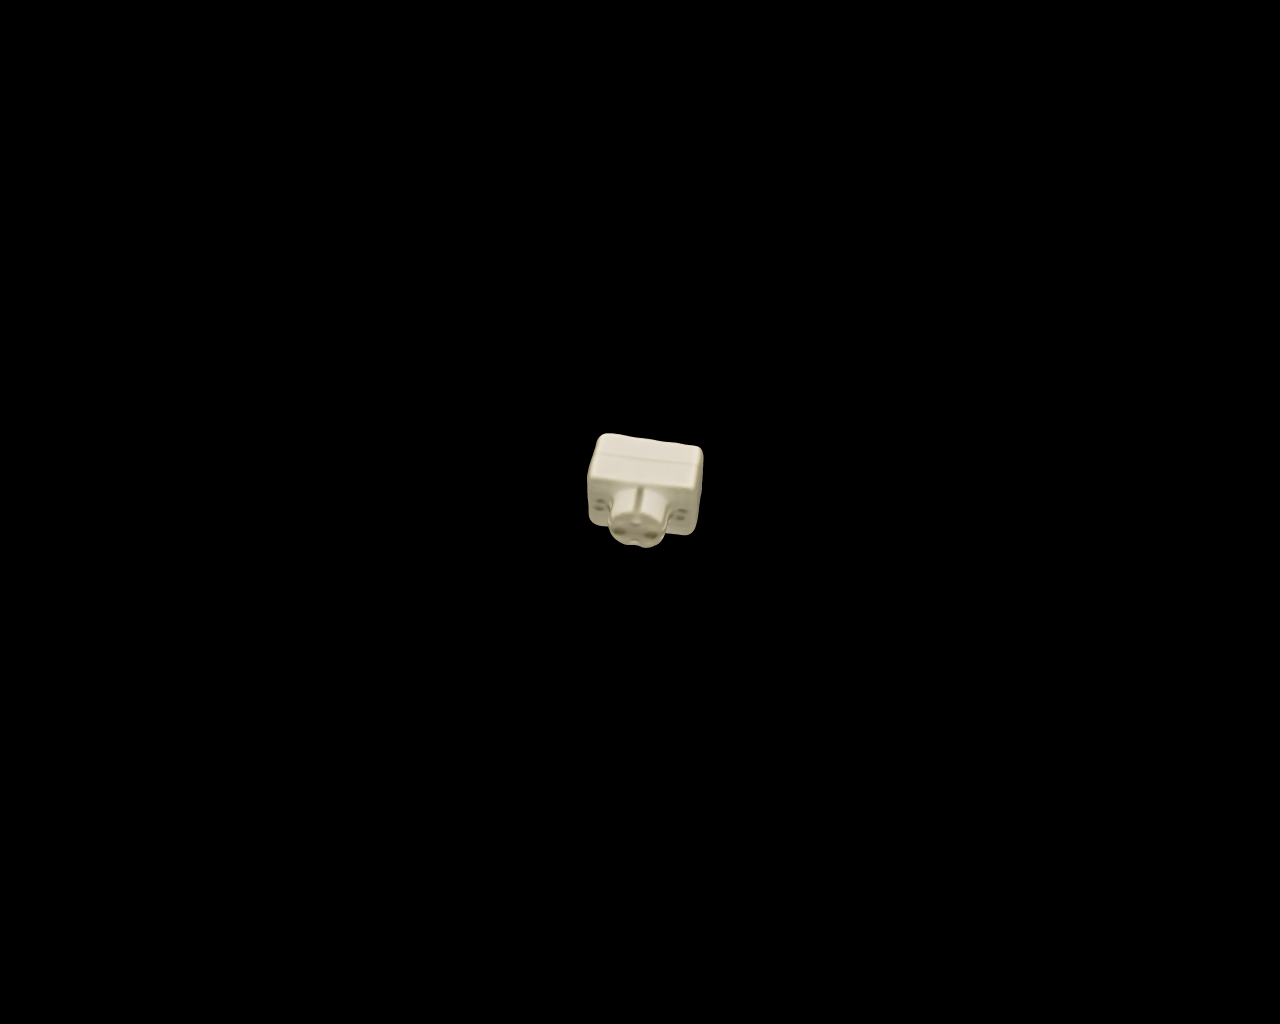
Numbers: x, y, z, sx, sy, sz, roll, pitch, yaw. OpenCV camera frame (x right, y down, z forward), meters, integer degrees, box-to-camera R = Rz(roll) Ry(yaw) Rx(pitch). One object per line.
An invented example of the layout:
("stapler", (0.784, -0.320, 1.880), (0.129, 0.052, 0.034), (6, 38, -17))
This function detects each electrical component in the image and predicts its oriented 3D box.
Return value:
("electrical component", (0.001, -0.003, 0.650), (0.066, 0.077, 0.047), (7, -40, 6))
